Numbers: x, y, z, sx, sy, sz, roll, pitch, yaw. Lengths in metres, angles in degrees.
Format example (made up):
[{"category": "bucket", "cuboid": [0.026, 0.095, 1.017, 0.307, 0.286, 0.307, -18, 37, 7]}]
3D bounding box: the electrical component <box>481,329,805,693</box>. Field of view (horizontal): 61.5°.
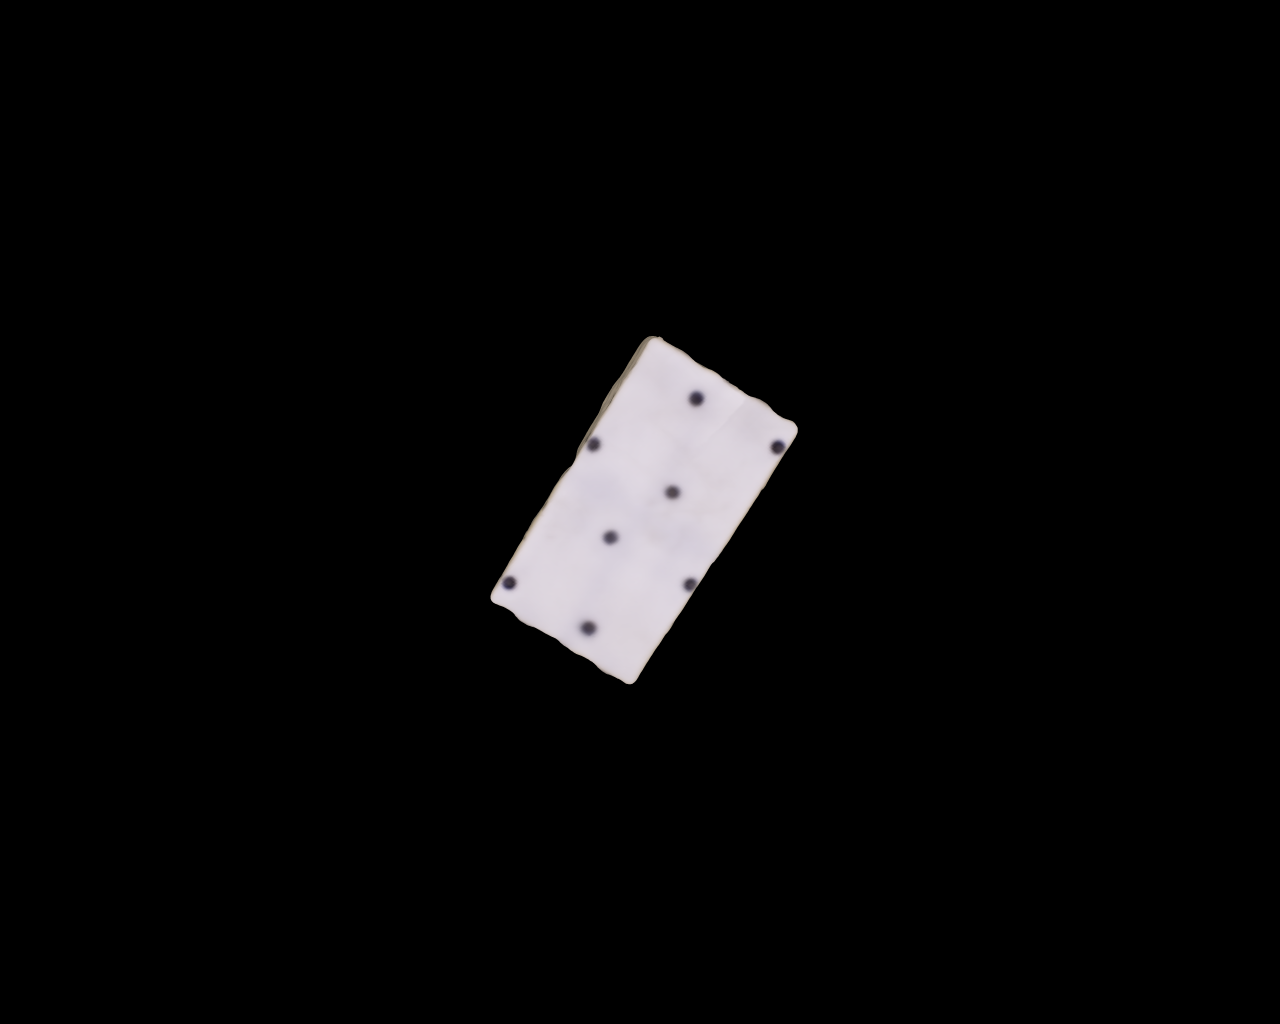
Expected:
[{"category": "electrical component", "cuboid": [0.001, -0.003, 0.650, 0.105, 0.186, 0.060, 31, 8, -5]}]
